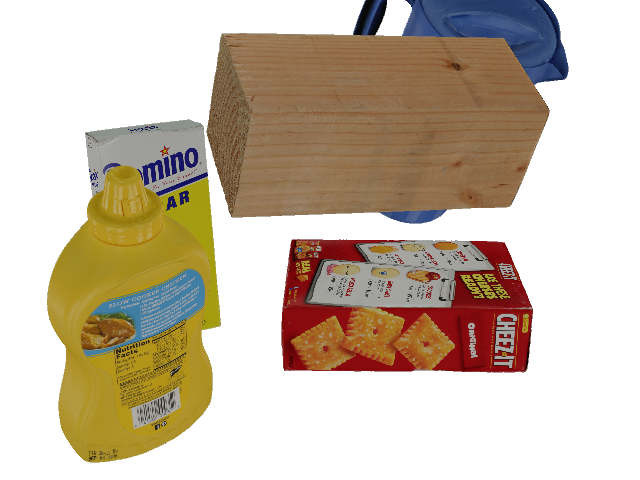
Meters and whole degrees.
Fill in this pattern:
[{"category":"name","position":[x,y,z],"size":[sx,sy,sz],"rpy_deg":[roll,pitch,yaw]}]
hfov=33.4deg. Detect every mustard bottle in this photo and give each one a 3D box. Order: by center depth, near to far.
[{"category":"mustard bottle","position":[-0.110,0.040,0.622],"size":[0.096,0.192,0.058],"rpy_deg":[-21,45,-29]}]

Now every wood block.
[{"category":"wood block","position":[0.036,-0.080,0.728],"size":[0.205,0.090,0.091],"rpy_deg":[-3,45,-18]}]

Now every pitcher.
[{"category":"pitcher","position":[0.106,-0.133,1.004],"size":[0.144,0.149,0.243],"rpy_deg":[-9,-33,-26]}]

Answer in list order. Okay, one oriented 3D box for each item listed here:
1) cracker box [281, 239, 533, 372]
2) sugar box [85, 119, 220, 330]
[{"category":"cracker box","position":[0.074,0.059,0.985],"size":[0.213,0.072,0.164],"rpy_deg":[1,21,1]},{"category":"sugar box","position":[-0.138,-0.007,0.891],"size":[0.093,0.176,0.048],"rpy_deg":[-11,19,-23]}]
